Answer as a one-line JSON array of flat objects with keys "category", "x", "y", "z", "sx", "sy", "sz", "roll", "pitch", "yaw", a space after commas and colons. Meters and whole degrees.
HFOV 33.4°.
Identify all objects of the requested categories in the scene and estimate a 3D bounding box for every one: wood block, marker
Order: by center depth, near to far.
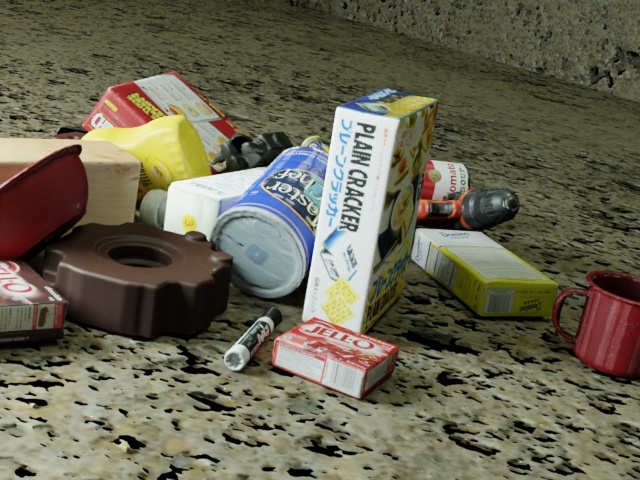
[{"category": "marker", "x": -0.057, "y": 0.086, "z": 0.949, "sx": 0.020, "sy": 0.020, "sz": 0.121, "roll": 14, "pitch": 18, "yaw": 10}, {"category": "wood block", "x": -0.305, "y": -0.054, "z": 1.122, "sx": 0.205, "sy": 0.091, "sz": 0.090, "roll": -3, "pitch": 22, "yaw": -36}]

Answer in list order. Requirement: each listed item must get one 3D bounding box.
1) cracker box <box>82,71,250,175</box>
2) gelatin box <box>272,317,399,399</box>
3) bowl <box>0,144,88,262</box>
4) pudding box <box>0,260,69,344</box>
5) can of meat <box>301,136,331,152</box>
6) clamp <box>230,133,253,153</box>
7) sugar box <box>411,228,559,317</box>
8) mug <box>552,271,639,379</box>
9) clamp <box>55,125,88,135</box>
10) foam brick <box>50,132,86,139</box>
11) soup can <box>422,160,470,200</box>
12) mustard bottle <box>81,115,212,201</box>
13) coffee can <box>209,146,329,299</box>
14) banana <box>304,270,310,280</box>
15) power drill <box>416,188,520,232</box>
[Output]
[{"category": "cracker box", "x": -0.185, "y": -0.130, "z": 1.367, "sx": 0.164, "sy": 0.072, "sz": 0.213, "roll": 42, "pitch": 21, "yaw": 1}, {"category": "gelatin box", "x": 0.014, "y": 0.100, "z": 0.928, "sx": 0.089, "sy": 0.030, "sz": 0.073, "roll": 19, "pitch": 19, "yaw": 23}, {"category": "bowl", "x": -0.271, "y": -0.020, "z": 0.995, "sx": 0.055, "sy": 0.162, "sz": 0.162, "roll": 51, "pitch": 21, "yaw": -3}, {"category": "pudding box", "x": -0.275, "y": 0.051, "z": 0.897, "sx": 0.089, "sy": 0.039, "sz": 0.114, "roll": -3, "pitch": 21, "yaw": -35}, {"category": "can of meat", "x": 0.028, "y": -0.082, "z": 1.369, "sx": 0.101, "sy": 0.057, "sz": 0.084, "roll": 16, "pitch": 23, "yaw": -35}, {"category": "clamp", "x": -0.044, "y": -0.078, "z": 1.397, "sx": 0.171, "sy": 0.039, "sz": 0.120, "roll": 8, "pitch": 52, "yaw": -56}, {"category": "sugar box", "x": 0.181, "y": 0.035, "z": 1.206, "sx": 0.093, "sy": 0.048, "sz": 0.176, "roll": 3, "pitch": 16, "yaw": -21}, {"category": "mug", "x": 0.288, "y": 0.082, "z": 1.058, "sx": 0.117, "sy": 0.081, "sz": 0.093, "roll": 11, "pitch": 18, "yaw": 1}, {"category": "clamp", "x": -0.244, "y": -0.124, "z": 1.455, "sx": 0.165, "sy": 0.036, "sz": 0.209, "roll": 26, "pitch": 20, "yaw": 22}, {"category": "foam brick", "x": -0.294, "y": -0.099, "z": 1.332, "sx": 0.078, "sy": 0.051, "sz": 0.052, "roll": 19, "pitch": 20, "yaw": 25}, {"category": "soup can", "x": 0.141, "y": -0.074, "z": 1.426, "sx": 0.102, "sy": 0.068, "sz": 0.068, "roll": 6, "pitch": 18, "yaw": -15}, {"category": "mustard bottle", "x": -0.229, "y": -0.087, "z": 1.242, "sx": 0.192, "sy": 0.096, "sz": 0.058, "roll": -6, "pitch": 39, "yaw": 21}, {"category": "coffee can", "x": -0.035, "y": -0.020, "z": 1.091, "sx": 0.103, "sy": 0.103, "sz": 0.140, "roll": 16, "pitch": 36, "yaw": 17}, {"category": "banana", "x": 0.008, "y": 0.008, "z": 1.200, "sx": 0.070, "sy": 0.037, "sz": 0.197, "roll": 17, "pitch": 19, "yaw": 13}, {"category": "power drill", "x": 0.125, "y": -0.037, "z": 1.293, "sx": 0.187, "sy": 0.057, "sz": 0.185, "roll": 4, "pitch": -8, "yaw": -23}]
